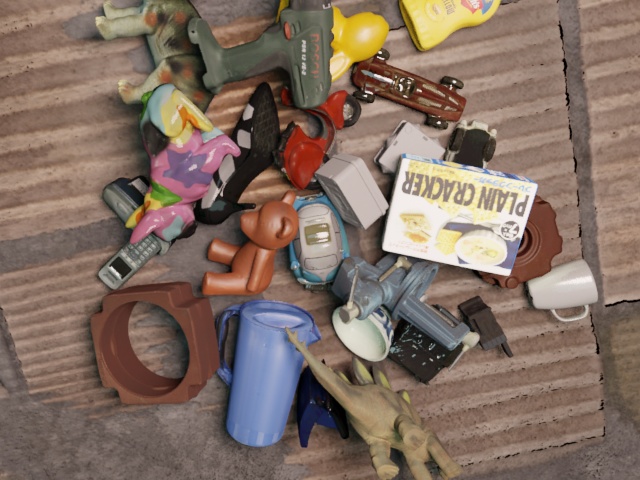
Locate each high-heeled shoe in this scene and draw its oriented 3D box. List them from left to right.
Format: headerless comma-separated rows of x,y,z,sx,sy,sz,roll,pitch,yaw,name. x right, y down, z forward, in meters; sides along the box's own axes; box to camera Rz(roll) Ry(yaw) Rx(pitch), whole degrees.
-0.153,-0.147,0.928,0.145,0.086,0.248,4,81,31,high-heeled shoe

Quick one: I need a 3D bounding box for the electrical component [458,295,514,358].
0.306,0.168,0.985,0.048,0.075,0.119,-27,104,5,electrical component

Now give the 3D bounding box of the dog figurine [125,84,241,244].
-0.235,-0.101,0.812,0.219,0.109,0.191,-49,125,-1,dog figurine

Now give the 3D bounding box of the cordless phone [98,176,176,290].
-0.342,-0.009,0.933,0.184,0.089,0.146,-40,100,18,cordless phone

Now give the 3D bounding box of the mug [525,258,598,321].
0.435,0.096,0.975,0.107,0.081,0.109,-14,108,13,mug

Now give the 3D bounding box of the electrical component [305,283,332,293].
-0.005,0.065,0.981,0.094,0.021,0.063,7,102,-3,electrical component

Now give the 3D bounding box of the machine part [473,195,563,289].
0.342,-0.002,0.959,0.179,0.056,0.179,0,100,-2,machine part

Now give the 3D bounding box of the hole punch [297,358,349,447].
-0.008,0.298,0.978,0.092,0.142,0.115,-16,113,6,hole punch

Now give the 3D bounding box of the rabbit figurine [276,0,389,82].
0.019,-0.327,0.850,0.173,0.122,0.162,14,107,-1,rabbit figurine

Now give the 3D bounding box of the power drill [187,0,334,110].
-0.081,-0.301,0.783,0.207,0.086,0.231,-9,122,5,power drill

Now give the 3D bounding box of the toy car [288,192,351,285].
-0.002,-0.003,0.915,0.109,0.103,0.161,-7,90,-4,toy car

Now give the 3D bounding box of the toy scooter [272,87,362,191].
-0.025,-0.179,0.895,0.135,0.075,0.183,24,99,-24,toy scooter

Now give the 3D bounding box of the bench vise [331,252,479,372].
0.146,0.104,0.881,0.241,0.223,0.128,38,122,20,bench vise

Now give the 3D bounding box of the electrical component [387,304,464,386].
0.197,0.185,0.993,0.115,0.058,0.134,37,99,-10,electrical component

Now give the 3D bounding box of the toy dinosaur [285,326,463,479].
0.106,0.305,0.927,0.105,0.199,0.470,-41,124,3,toy dinosaur

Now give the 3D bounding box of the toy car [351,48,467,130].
0.151,-0.253,0.907,0.202,0.053,0.089,20,97,-4,toy car

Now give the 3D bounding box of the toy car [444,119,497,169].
0.245,-0.109,0.936,0.074,0.056,0.201,17,99,2,toy car

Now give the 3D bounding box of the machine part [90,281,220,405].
-0.286,0.178,0.942,0.201,0.087,0.201,-6,98,16,machine part

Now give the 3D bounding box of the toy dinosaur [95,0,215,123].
-0.231,-0.295,0.861,0.192,0.131,0.404,-16,108,2,toy dinosaur

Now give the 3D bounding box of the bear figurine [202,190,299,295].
-0.114,0.005,0.890,0.132,0.120,0.195,11,136,-12,bear figurine
